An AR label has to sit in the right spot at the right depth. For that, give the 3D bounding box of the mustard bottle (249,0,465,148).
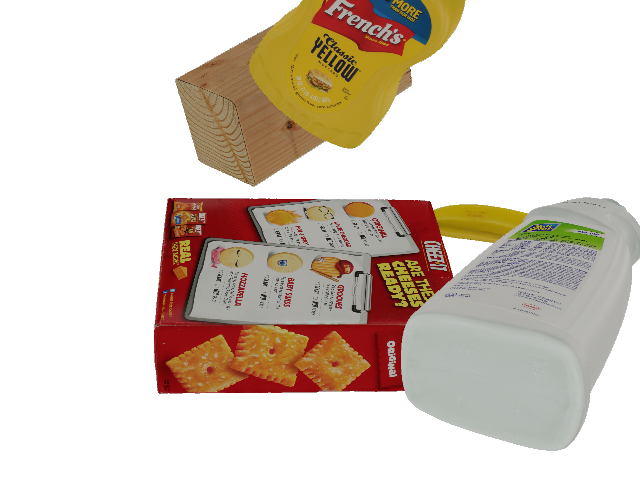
[{"bbox_3d":[0.035,-0.146,0.666,0.192,0.096,0.058,-49,3,45],"label":"mustard bottle"}]

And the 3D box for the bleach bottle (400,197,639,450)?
[{"bbox_3d":[0.143,0.028,0.632,0.103,0.068,0.250,12,26,28],"label":"bleach bottle"}]

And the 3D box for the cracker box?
[{"bbox_3d":[-0.013,0.039,0.800,0.213,0.072,0.164,1,34,-5],"label":"cracker box"}]

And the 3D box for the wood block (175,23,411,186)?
[{"bbox_3d":[-0.020,-0.148,1.003,0.205,0.091,0.090,-35,41,-28],"label":"wood block"}]

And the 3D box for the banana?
[{"bbox_3d":[0.191,-0.006,1.103,0.198,0.037,0.069,10,36,19],"label":"banana"}]
